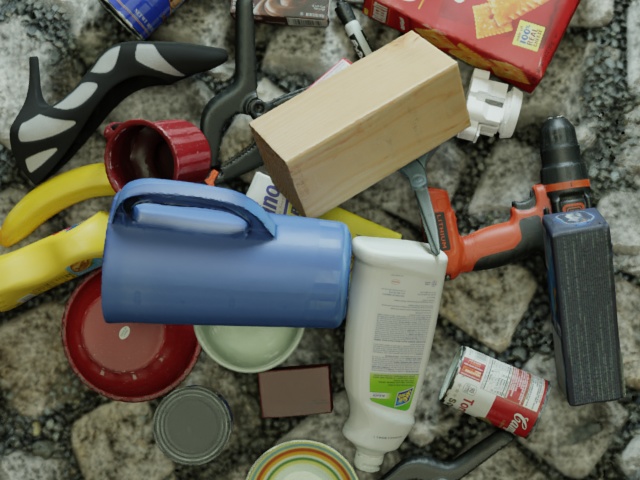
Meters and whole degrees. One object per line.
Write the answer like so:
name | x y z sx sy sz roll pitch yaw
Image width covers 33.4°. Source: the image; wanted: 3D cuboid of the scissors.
scissors | 0.088 -0.065 1.147 0.096 0.016 0.201 -2 54 16

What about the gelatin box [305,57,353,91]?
gelatin box | 0.016 -0.144 1.172 0.089 0.073 0.030 -42 43 -2

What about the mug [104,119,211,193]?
mug | -0.179 -0.092 1.146 0.117 0.081 0.093 31 112 17

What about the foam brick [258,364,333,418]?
foam brick | -0.026 0.164 1.161 0.078 0.051 0.053 -4 86 1

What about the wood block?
wood block | 0.043 -0.120 1.121 0.206 0.090 0.091 -31 43 -11

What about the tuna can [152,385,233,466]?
tuna can | -0.138 0.202 1.170 0.086 0.034 0.086 0 86 2

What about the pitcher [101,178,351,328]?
pitcher | -0.092 0.020 1.062 0.243 0.149 0.145 4 90 -2

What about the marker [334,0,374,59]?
marker | 0.049 -0.216 1.203 0.020 0.020 0.121 -26 85 -1

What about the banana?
banana | -0.269 -0.046 1.190 0.198 0.037 0.069 -13 85 0

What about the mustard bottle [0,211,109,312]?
mustard bottle | -0.271 0.015 1.156 0.191 0.096 0.058 -23 84 0

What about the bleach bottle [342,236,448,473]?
bleach bottle | 0.064 0.126 1.131 0.102 0.068 0.251 6 104 -17

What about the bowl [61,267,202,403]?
bowl | -0.210 0.099 1.169 0.162 0.055 0.162 0 86 2

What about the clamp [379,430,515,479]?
clamp | 0.139 0.281 1.154 0.171 0.039 0.120 -13 80 4

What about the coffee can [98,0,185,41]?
coffee can | -0.182 -0.303 1.174 0.103 0.103 0.140 45 88 4

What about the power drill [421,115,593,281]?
power drill | 0.204 -0.035 1.165 0.187 0.057 0.184 -9 86 1

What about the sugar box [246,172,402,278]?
sugar box | -0.008 0.002 1.175 0.176 0.048 0.093 23 87 2

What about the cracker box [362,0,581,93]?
cracker box | 0.177 -0.284 1.176 0.214 0.072 0.164 27 83 3

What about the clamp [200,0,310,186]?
clamp | -0.060 -0.146 1.184 0.164 0.036 0.210 26 95 -15

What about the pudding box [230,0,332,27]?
pudding box | -0.041 -0.290 1.201 0.113 0.039 0.090 6 85 2

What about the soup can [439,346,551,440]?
soup can | 0.187 0.163 1.146 0.102 0.068 0.068 23 87 4
